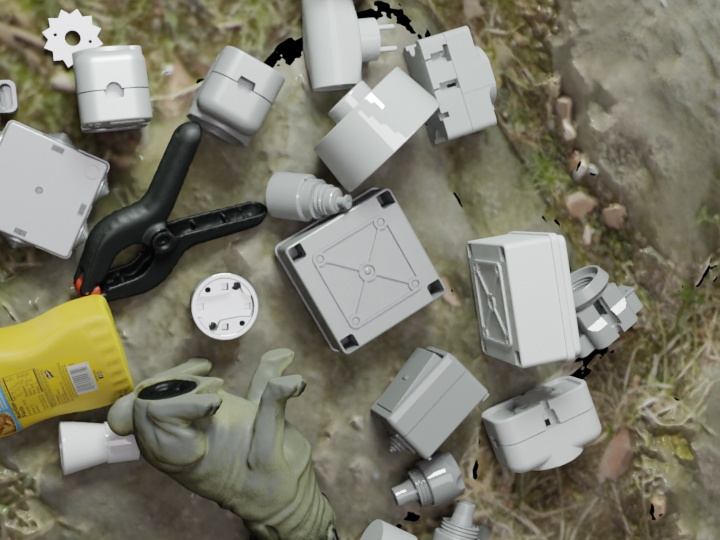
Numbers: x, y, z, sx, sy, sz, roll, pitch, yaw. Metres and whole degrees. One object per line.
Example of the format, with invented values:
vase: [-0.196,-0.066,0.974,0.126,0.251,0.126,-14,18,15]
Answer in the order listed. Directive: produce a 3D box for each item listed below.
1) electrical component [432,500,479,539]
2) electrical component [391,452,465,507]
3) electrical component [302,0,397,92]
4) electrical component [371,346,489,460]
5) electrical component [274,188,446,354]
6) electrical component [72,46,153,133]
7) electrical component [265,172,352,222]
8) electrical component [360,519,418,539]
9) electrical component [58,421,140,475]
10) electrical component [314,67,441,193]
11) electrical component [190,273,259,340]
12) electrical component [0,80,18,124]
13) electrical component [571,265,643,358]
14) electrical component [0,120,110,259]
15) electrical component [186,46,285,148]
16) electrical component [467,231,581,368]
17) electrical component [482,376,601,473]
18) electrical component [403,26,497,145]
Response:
electrical component: [0.088,0.240,0.970,0.043,0.043,0.062,15,87,-14]
electrical component: [0.059,0.191,0.960,0.062,0.043,0.043,-21,97,-11]
electrical component: [-0.007,-0.197,0.925,0.079,0.044,0.077,-8,94,-14]
electrical component: [0.053,0.118,0.946,0.061,0.062,0.096,46,81,-12]
electrical component: [0.000,0.000,0.930,0.109,0.056,0.108,-32,100,-11]
electrical component: [-0.197,-0.143,0.852,0.054,0.095,0.059,-8,94,-14]
electrical component: [-0.043,-0.061,0.908,0.078,0.040,0.040,8,91,28]
electrical component: [-0.011,0.282,0.941,0.074,0.052,0.138,28,86,-14]
electrical component: [-0.214,0.143,0.889,0.065,0.044,0.044,-4,94,-19]
electrical component: [0.008,-0.123,0.903,0.108,0.108,0.060,-45,96,-8]
electrical component: [-0.116,0.029,0.905,0.055,0.047,0.055,-1,93,-14]
electrical component: [-0.311,-0.136,0.843,0.078,0.057,0.058,-6,94,-14]
electrical component: [0.212,0.033,0.986,0.078,0.058,0.057,-39,104,-10]
electrical component: [-0.258,-0.064,0.865,0.100,0.048,0.099,24,87,-17]
electrical component: [-0.104,-0.139,0.877,0.054,0.095,0.059,28,86,-14]
electrical component: [0.141,0.024,0.940,0.056,0.109,0.108,-10,95,-11]
electrical component: [0.167,0.143,0.980,0.095,0.054,0.059,-22,98,-12]
electrical component: [0.083,-0.163,0.947,0.056,0.050,0.089,-19,97,-13]
